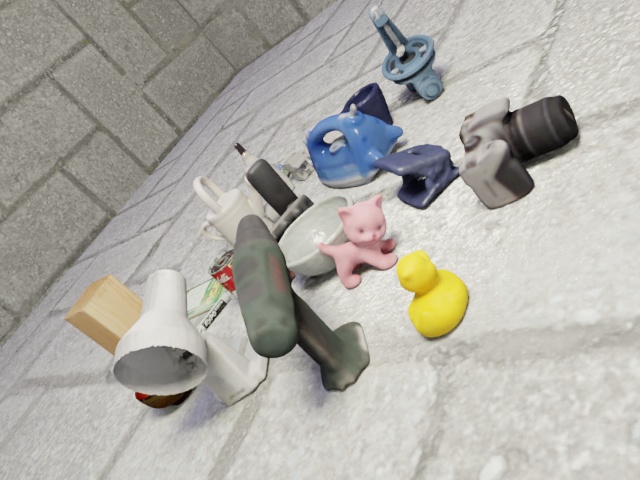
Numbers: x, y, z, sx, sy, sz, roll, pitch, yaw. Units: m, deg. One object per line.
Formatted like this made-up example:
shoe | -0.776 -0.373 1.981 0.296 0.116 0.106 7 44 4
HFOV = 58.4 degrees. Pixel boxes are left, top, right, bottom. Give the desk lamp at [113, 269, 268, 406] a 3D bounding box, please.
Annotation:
desk lamp | -0.185 0.153 0.842 0.117 0.214 0.203 -33 26 21

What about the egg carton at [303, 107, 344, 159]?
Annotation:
egg carton | 0.030 -0.246 1.344 0.150 0.069 0.107 -29 28 30

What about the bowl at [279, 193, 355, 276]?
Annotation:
bowl | 0.009 0.003 0.960 0.167 0.075 0.167 -34 25 19

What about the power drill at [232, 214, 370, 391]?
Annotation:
power drill | -0.032 0.085 0.724 0.075 0.209 0.229 -38 25 13

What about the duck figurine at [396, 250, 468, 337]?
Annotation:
duck figurine | 0.124 0.056 0.680 0.077 0.086 0.104 -28 28 30

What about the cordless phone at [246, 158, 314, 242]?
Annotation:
cordless phone | -0.091 -0.047 1.061 0.148 0.185 0.094 -51 25 -17

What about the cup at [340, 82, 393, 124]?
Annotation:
cup | 0.102 -0.267 1.235 0.117 0.095 0.091 -38 25 12

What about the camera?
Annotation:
camera | 0.262 -0.137 0.765 0.136 0.101 0.143 -22 32 39

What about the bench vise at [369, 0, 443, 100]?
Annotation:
bench vise | 0.159 -0.399 1.210 0.121 0.220 0.207 -44 24 -2

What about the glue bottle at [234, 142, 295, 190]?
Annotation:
glue bottle | -0.140 -0.161 1.339 0.078 0.173 0.037 -47 24 -9

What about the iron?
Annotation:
iron | 0.036 -0.190 1.153 0.257 0.142 0.119 -8 42 53

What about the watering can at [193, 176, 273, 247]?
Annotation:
watering can | -0.195 -0.072 1.253 0.173 0.194 0.100 -45 24 -4

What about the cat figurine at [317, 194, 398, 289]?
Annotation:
cat figurine | 0.055 -0.006 0.850 0.127 0.118 0.067 -32 26 23

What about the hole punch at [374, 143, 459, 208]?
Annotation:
hole punch | 0.153 -0.119 0.918 0.101 0.091 0.108 -45 24 -3
